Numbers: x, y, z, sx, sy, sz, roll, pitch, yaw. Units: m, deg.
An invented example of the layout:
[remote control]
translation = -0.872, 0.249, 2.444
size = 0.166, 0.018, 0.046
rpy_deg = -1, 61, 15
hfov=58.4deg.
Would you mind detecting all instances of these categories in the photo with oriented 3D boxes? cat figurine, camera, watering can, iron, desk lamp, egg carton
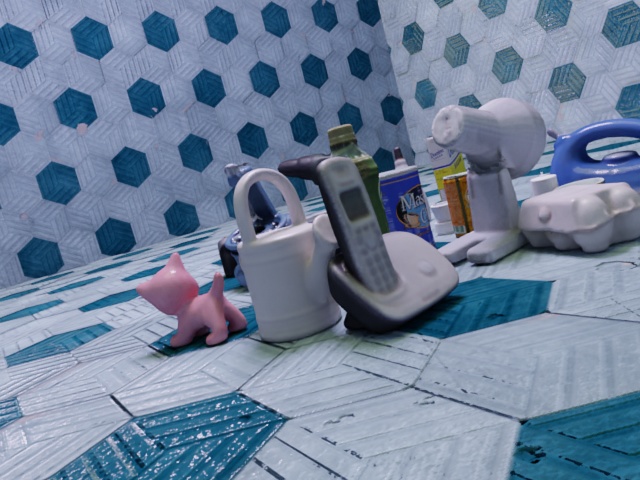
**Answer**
[cat figurine]
translation = -0.169, 0.074, 0.740
size = 0.127, 0.118, 0.067
rpy_deg = -10, 9, 28
[camera]
translation = -0.139, 0.014, 1.182
size = 0.143, 0.101, 0.136
rpy_deg = -16, 8, -8
[watering can]
translation = -0.039, 0.010, 0.667
size = 0.172, 0.194, 0.101
rpy_deg = -11, 9, 26
[iron]
translation = 0.482, -0.131, 0.905
size = 0.257, 0.141, 0.119
rpy_deg = -7, 11, 46
[desk lamp]
translation = 0.239, -0.094, 0.820
size = 0.204, 0.213, 0.117
rpy_deg = -22, 10, -42
[egg carton]
translation = 0.327, -0.029, 0.729
size = 0.107, 0.069, 0.150
rpy_deg = -17, 8, -17

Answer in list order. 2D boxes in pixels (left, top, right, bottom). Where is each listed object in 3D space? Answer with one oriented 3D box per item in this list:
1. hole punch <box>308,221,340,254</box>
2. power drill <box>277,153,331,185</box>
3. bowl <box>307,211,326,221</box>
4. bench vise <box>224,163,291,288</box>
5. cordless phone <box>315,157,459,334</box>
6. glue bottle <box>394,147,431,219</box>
[hole punch]
translation = 0.009, 0.004, 1.013
size = 0.108, 0.091, 0.101
rpy_deg = -10, 9, 32
[power drill]
translation = 0.025, -0.118, 1.423
size = 0.229, 0.208, 0.076
rpy_deg = -13, 8, 9
[bowl]
translation = 0.038, -0.024, 1.224
size = 0.167, 0.075, 0.167
rpy_deg = -14, 8, 2
[bench vise]
translation = -0.111, -0.039, 1.061
size = 0.121, 0.220, 0.208
rpy_deg = -13, 8, 15
[cordless phone]
translation = 0.067, -0.006, 0.615
size = 0.093, 0.185, 0.148
rpy_deg = -7, 11, 44
[glue bottle]
translation = 0.190, -0.120, 1.259
size = 0.078, 0.173, 0.037
rpy_deg = -10, 9, 33
